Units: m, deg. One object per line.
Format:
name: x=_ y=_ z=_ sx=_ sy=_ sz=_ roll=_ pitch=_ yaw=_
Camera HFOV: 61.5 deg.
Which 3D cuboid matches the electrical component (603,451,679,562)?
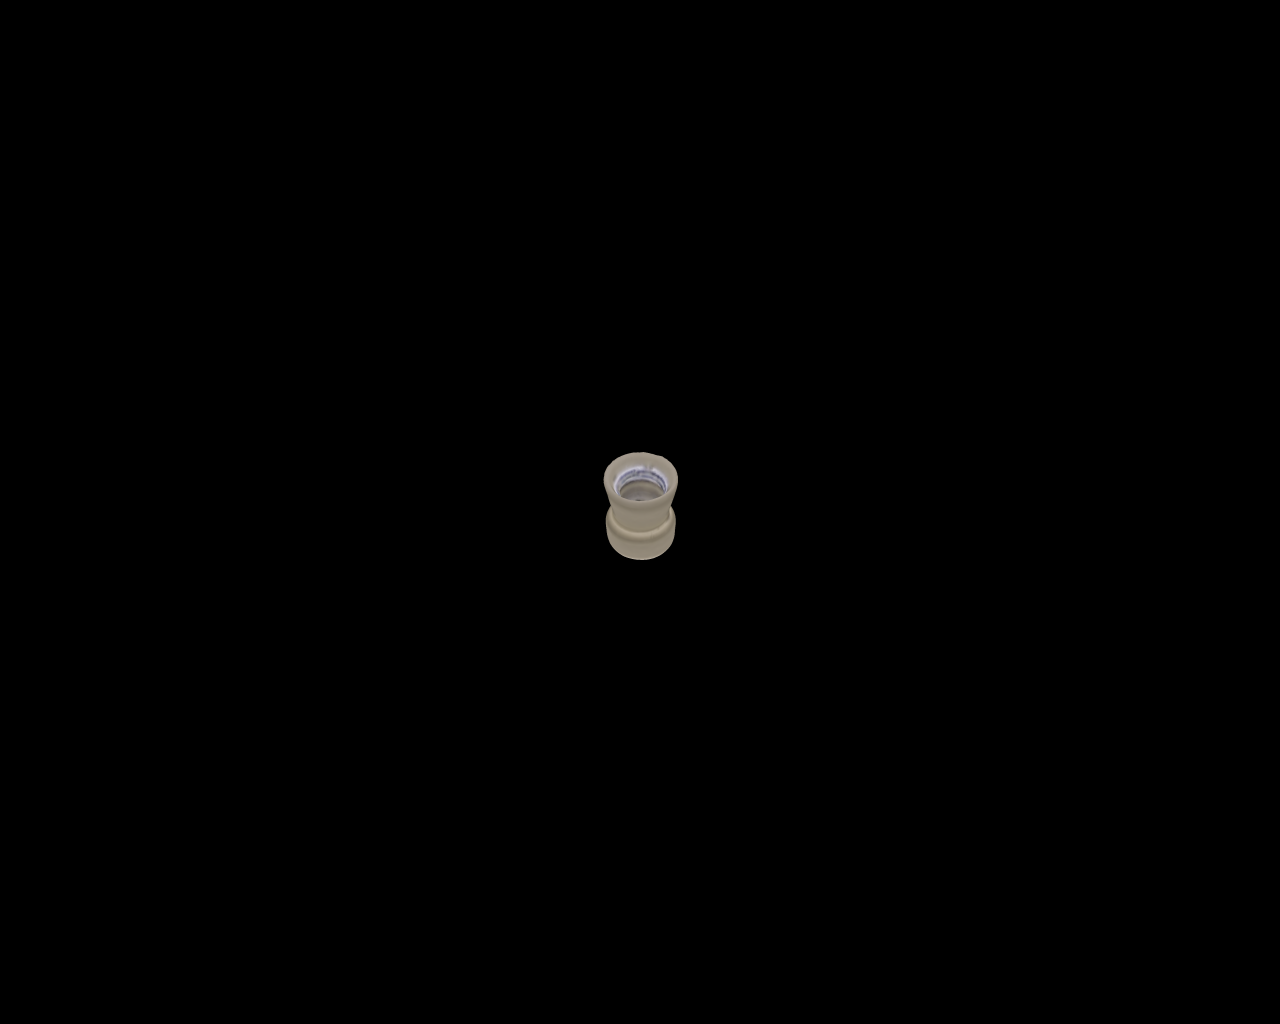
electrical component: x=0.001 y=-0.003 z=0.650 sx=0.045 sy=0.045 sz=0.055 roll=0 pitch=-43 yaw=0
